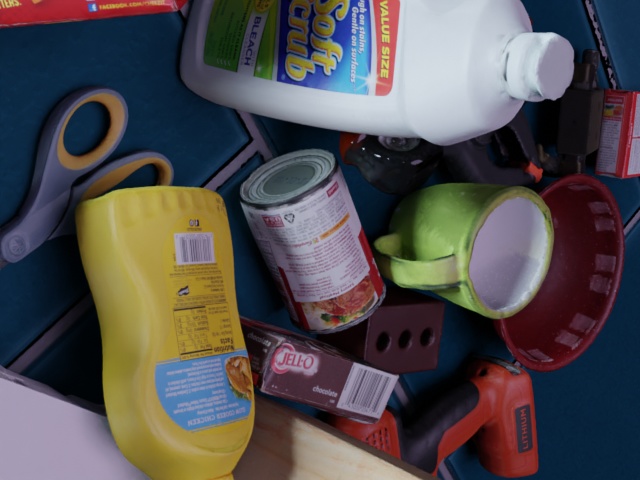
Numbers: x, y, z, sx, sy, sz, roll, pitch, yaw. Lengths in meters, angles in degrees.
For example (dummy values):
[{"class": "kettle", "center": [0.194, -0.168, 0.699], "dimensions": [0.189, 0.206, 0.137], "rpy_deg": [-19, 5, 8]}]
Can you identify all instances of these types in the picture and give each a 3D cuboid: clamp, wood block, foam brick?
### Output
[{"class": "clamp", "center": [0.109, -0.095, 0.787], "dimensions": [0.171, 0.039, 0.120], "rpy_deg": [20, 90, -42]}, {"class": "wood block", "center": [0.005, 0.163, 0.647], "dimensions": [0.090, 0.206, 0.090], "rpy_deg": [31, 80, -42]}, {"class": "foam brick", "center": [0.044, 0.065, 0.760], "dimensions": [0.078, 0.051, 0.053], "rpy_deg": [-2, 102, -41]}]

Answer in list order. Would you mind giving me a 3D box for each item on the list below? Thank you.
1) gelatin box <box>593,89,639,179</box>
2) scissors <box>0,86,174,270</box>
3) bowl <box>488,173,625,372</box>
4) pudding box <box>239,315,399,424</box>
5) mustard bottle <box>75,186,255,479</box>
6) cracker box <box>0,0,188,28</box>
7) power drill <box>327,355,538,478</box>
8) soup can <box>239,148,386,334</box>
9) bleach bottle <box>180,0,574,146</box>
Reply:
[{"class": "gelatin box", "center": [0.270, -0.093, 0.924], "dimensions": [0.089, 0.030, 0.073], "rpy_deg": [-9, 107, -53]}, {"class": "scissors", "center": [-0.166, -0.018, 0.578], "dimensions": [0.201, 0.016, 0.096], "rpy_deg": [-28, 120, -35]}, {"class": "bowl", "center": [0.178, 0.022, 0.864], "dimensions": [0.161, 0.055, 0.162], "rpy_deg": [-12, 108, -39]}, {"class": "pudding box", "center": [-0.020, 0.078, 0.682], "dimensions": [0.113, 0.090, 0.039], "rpy_deg": [26, 85, -43]}, {"class": "mustard bottle", "center": [-0.078, 0.069, 0.587], "dimensions": [0.096, 0.058, 0.191], "rpy_deg": [-1, 79, -58]}, {"class": "cracker box", "center": [-0.150, -0.201, 0.460], "dimensions": [0.164, 0.072, 0.214], "rpy_deg": [-5, 108, 1]}, {"class": "power drill", "center": [0.089, 0.183, 0.826], "dimensions": [0.187, 0.057, 0.184], "rpy_deg": [-22, 115, -36]}, {"class": "soup can", "center": [-0.005, 0.001, 0.691], "dimensions": [0.068, 0.069, 0.102], "rpy_deg": [-38, 123, -28]}, {"class": "bleach bottle", "center": [0.026, -0.107, 0.565], "dimensions": [0.068, 0.251, 0.102], "rpy_deg": [18, 88, -42]}]
